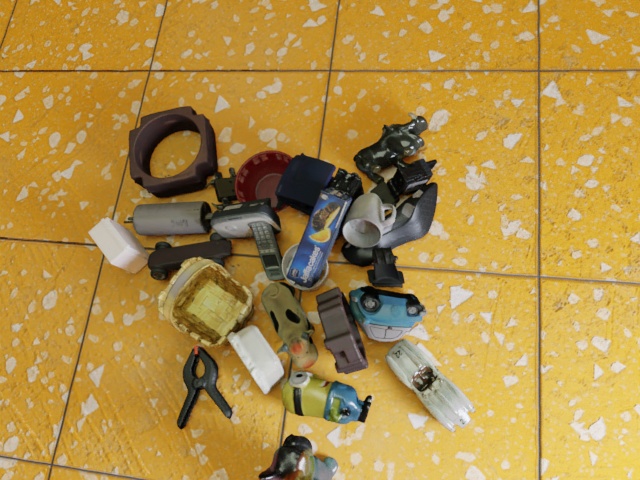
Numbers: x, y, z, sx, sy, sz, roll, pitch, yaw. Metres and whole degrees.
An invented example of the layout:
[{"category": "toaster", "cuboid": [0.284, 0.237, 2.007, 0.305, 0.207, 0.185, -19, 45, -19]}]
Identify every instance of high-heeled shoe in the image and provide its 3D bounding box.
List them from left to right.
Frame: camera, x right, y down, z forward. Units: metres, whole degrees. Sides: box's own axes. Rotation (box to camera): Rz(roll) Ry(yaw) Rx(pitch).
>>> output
[{"category": "high-heeled shoe", "cuboid": [0.155, -0.038, 1.187, 0.145, 0.086, 0.249, 12, 55, 42]}]

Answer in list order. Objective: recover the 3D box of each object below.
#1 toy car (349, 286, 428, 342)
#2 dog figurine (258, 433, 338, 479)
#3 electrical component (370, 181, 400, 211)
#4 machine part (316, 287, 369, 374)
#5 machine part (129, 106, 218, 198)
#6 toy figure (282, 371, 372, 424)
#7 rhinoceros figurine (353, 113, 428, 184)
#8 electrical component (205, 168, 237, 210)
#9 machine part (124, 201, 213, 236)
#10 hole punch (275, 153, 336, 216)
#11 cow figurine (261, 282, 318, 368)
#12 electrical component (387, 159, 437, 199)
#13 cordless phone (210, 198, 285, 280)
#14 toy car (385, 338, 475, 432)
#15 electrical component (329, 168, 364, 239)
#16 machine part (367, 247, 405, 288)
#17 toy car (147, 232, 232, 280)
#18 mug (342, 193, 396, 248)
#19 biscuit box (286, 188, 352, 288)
[{"category": "toy car", "cuboid": [0.133, 0.155, 1.104, 0.162, 0.109, 0.102, 10, 97, 1]}, {"category": "dog figurine", "cuboid": [-0.044, 0.451, 0.968, 0.109, 0.219, 0.191, 6, 72, 16]}, {"category": "electrical component", "cuboid": [0.149, -0.098, 1.218, 0.094, 0.021, 0.063, -40, 70, -5]}, {"category": "machine part", "cuboid": [0.043, 0.181, 1.069, 0.056, 0.179, 0.179, -20, 69, 6]}, {"category": "machine part", "cuboid": [-0.358, -0.213, 1.316, 0.202, 0.087, 0.201, -11, 71, 5]}, {"category": "toy figure", "cuboid": [0.010, 0.321, 1.074, 0.180, 0.082, 0.089, 16, 74, 13]}, {"category": "rhinoceros figurine", "cuboid": [0.168, -0.213, 1.232, 0.190, 0.073, 0.112, -34, 59, 0]}, {"category": "electrical component", "cuboid": [-0.227, -0.119, 1.285, 0.078, 0.045, 0.102, -16, 70, -25]}, {"category": "machine part", "cuboid": [-0.346, -0.050, 1.264, 0.243, 0.079, 0.079, -1, 72, 10]}, {"category": "hole punch", "cuboid": [-0.030, -0.123, 1.171, 0.116, 0.092, 0.142, 24, 80, 4]}, {"category": "cow figurine", "cuboid": [-0.060, 0.173, 1.111, 0.085, 0.127, 0.195, -29, 67, 3]}, {"category": "electrical component", "cuboid": [0.214, -0.140, 1.192, 0.119, 0.074, 0.048, -15, 68, -26]}, {"category": "cordless phone", "cuboid": [-0.149, 0.007, 1.194, 0.147, 0.089, 0.184, -8, 110, 19]}, {"category": "toy car", "cuboid": [0.215, 0.284, 1.060, 0.073, 0.056, 0.202, -42, 69, -5]}, {"category": "electrical component", "cuboid": [0.047, -0.073, 1.179, 0.058, 0.114, 0.134, 20, 77, 20]}, {"category": "machine part", "cuboid": [0.134, 0.062, 1.106, 0.084, 0.138, 0.039, 8, 60, 14]}, {"category": "toy car", "cuboid": [-0.299, 0.039, 1.239, 0.202, 0.053, 0.089, -10, 50, 6]}, {"category": "mug", "cuboid": [0.105, -0.052, 1.116, 0.110, 0.080, 0.107, -20, 35, 30]}, {"category": "biscuit box", "cuboid": [-0.002, -0.003, 1.099, 0.059, 0.063, 0.202, 24, 105, 8]}]
